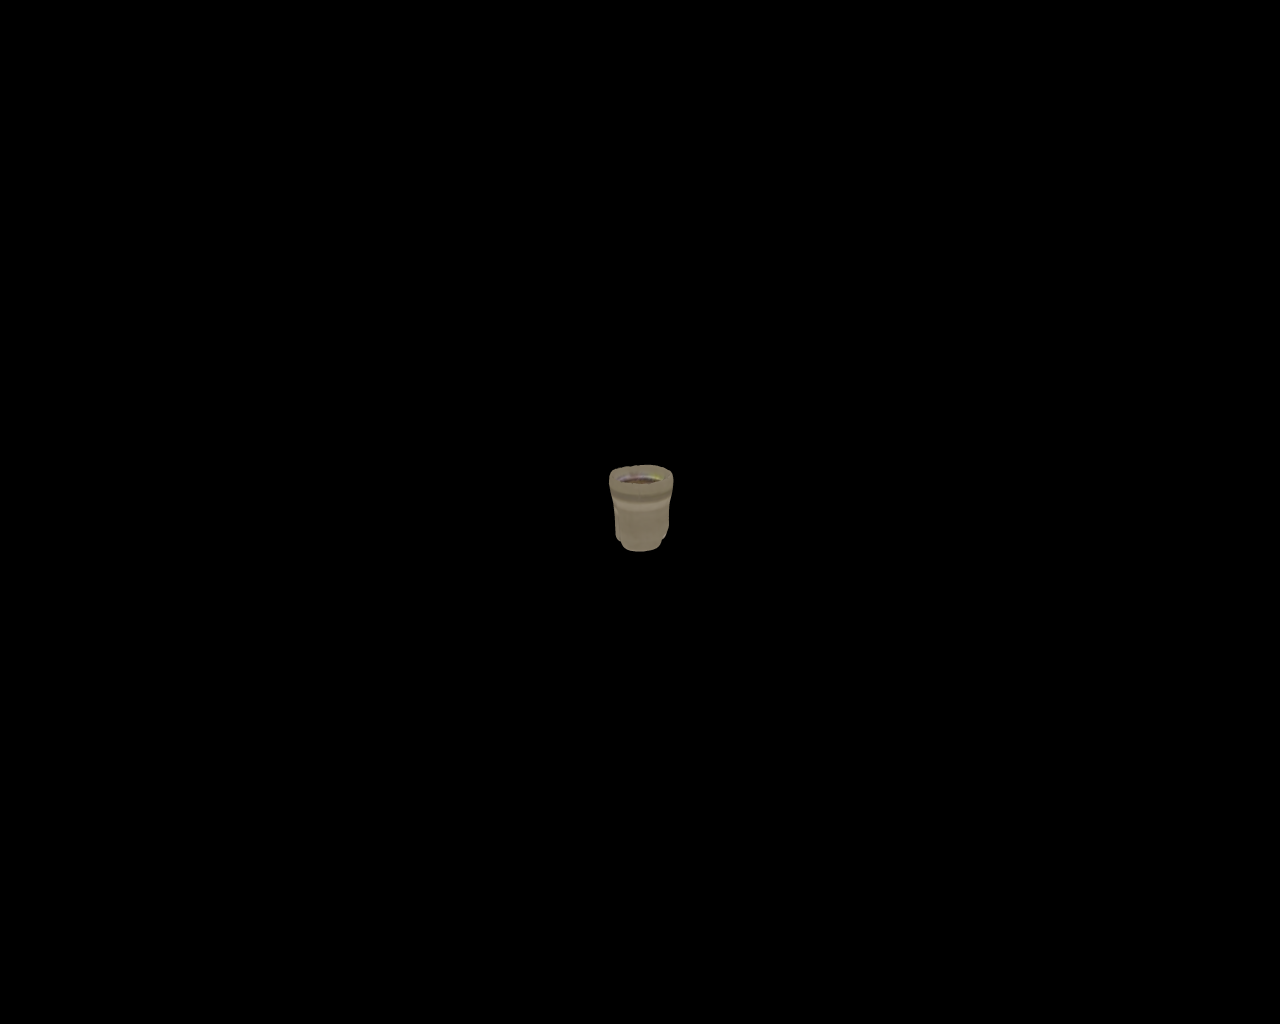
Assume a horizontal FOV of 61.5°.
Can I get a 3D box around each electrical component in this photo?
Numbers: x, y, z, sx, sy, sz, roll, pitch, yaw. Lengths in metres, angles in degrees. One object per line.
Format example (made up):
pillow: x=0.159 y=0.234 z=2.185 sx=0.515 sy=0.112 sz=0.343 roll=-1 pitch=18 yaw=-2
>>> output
electrical component: x=0.001 y=-0.003 z=0.650 sx=0.040 sy=0.046 sz=0.040 roll=0 pitch=21 yaw=0
